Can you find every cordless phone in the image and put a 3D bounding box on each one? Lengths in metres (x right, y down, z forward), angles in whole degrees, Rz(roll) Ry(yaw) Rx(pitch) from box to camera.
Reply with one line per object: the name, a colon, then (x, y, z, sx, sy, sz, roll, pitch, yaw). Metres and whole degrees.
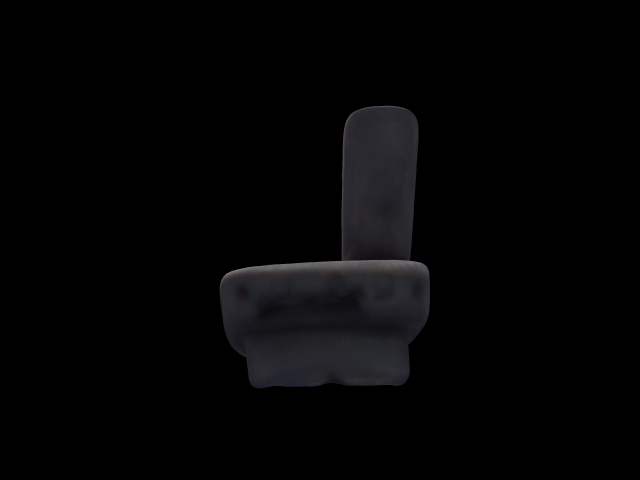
cordless phone: (0.004, 0.001, 0.400, 0.148, 0.185, 0.094, -2, 12, -11)
